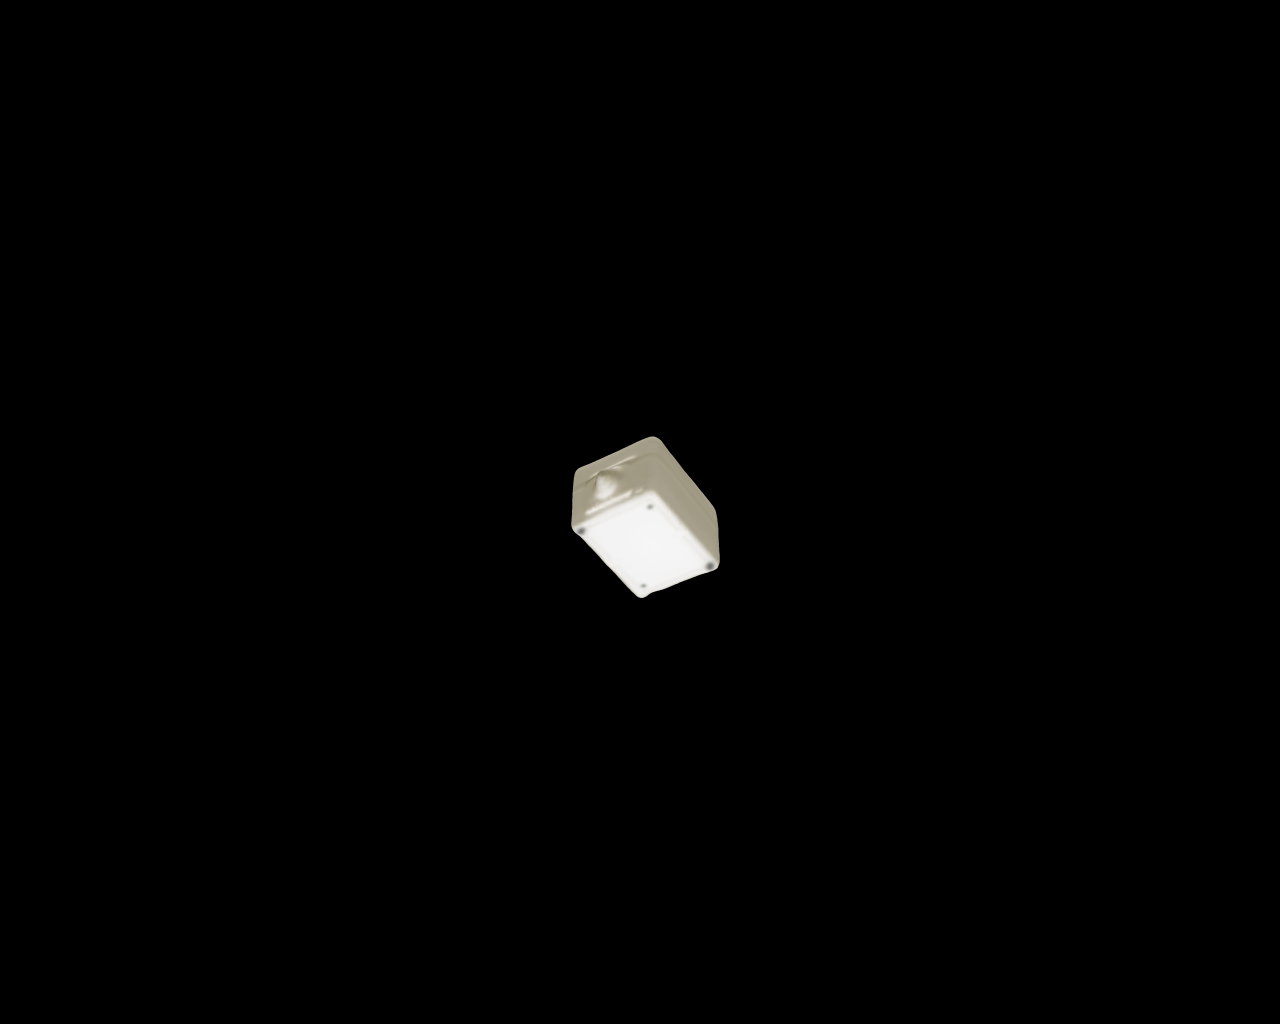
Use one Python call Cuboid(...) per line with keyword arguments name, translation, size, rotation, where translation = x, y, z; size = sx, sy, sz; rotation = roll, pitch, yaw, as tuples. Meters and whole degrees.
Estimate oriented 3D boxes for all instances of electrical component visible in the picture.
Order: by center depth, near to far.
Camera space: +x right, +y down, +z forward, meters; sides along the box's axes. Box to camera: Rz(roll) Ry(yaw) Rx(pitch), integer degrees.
Cuboid(name="electrical component", translation=(0.001, -0.003, 0.650), size=(0.061, 0.061, 0.096), rotation=(-24, -50, 22))
